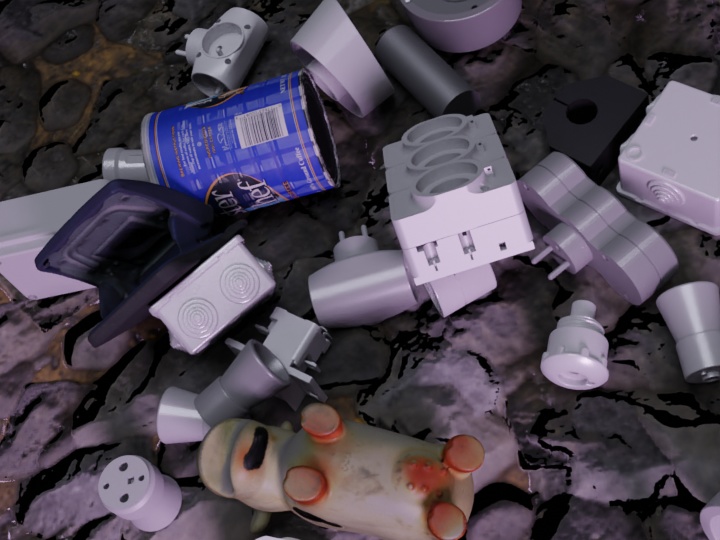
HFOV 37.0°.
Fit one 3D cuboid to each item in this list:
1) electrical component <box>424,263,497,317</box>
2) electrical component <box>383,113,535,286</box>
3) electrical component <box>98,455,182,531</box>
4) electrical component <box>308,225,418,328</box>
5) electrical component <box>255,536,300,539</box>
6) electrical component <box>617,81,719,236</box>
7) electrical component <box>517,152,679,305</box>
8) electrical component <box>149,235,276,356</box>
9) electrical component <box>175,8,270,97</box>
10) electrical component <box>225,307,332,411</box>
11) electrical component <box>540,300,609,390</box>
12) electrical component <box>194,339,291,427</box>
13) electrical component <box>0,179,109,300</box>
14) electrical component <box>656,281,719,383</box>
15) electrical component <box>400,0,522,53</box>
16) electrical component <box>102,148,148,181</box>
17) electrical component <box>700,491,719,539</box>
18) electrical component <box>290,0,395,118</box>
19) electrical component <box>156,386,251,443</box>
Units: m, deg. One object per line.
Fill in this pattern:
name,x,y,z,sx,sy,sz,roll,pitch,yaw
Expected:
electrical component,0.072,0.001,0.821,0.047,0.055,0.055,-26,58,-2
electrical component,0.069,-0.061,0.809,0.089,0.061,0.150,-18,26,7
electrical component,-0.164,0.166,0.801,0.045,0.055,0.045,-7,61,13
electrical component,0.000,0.000,0.848,0.077,0.044,0.079,-15,59,8
electrical component,-0.052,0.224,0.738,0.080,0.051,0.080,-7,61,13
electrical component,0.254,-0.087,0.816,0.100,0.048,0.099,28,73,28
electrical component,0.163,-0.022,0.806,0.074,0.052,0.138,-39,58,-6
electrical component,-0.112,0.023,0.840,0.100,0.099,0.048,-40,89,-7
electrical component,-0.135,-0.204,1.001,0.079,0.044,0.077,16,68,24
electrical component,-0.058,0.066,0.832,0.081,0.042,0.063,23,72,26
electrical component,0.157,0.052,0.774,0.048,0.048,0.062,4,57,19
electrical component,-0.088,0.088,0.782,0.065,0.044,0.044,-42,58,8
electrical component,-0.250,-0.024,0.918,0.113,0.078,0.057,-11,57,11
electrical component,0.238,0.046,0.754,0.044,0.044,0.065,-13,64,10
electrical component,0.091,-0.240,0.942,0.108,0.060,0.108,-8,60,13
electrical component,-0.202,-0.090,0.963,0.046,0.040,0.040,-2,62,9
electrical component,0.269,0.157,0.647,0.108,0.108,0.060,34,70,29
electrical component,-0.011,-0.181,0.921,0.064,0.099,0.099,-45,59,-3
electrical component,-0.117,0.114,0.825,0.065,0.044,0.044,4,64,14
